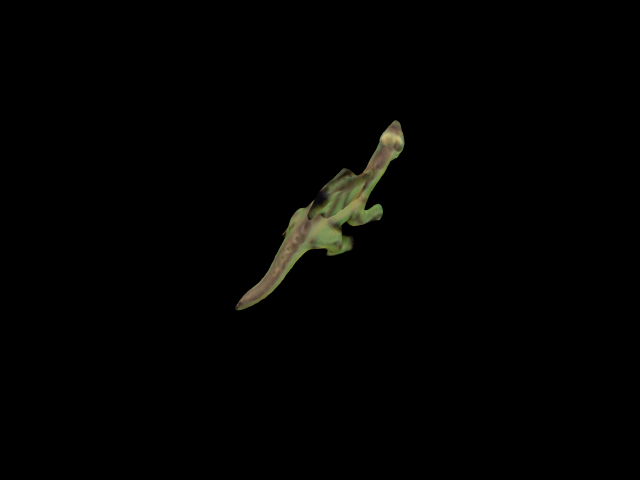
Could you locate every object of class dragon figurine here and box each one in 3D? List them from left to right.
[{"bbox_3d":[0.003,-0.043,0.850,0.123,0.414,0.239,41,-15,13],"label":"dragon figurine"}]
